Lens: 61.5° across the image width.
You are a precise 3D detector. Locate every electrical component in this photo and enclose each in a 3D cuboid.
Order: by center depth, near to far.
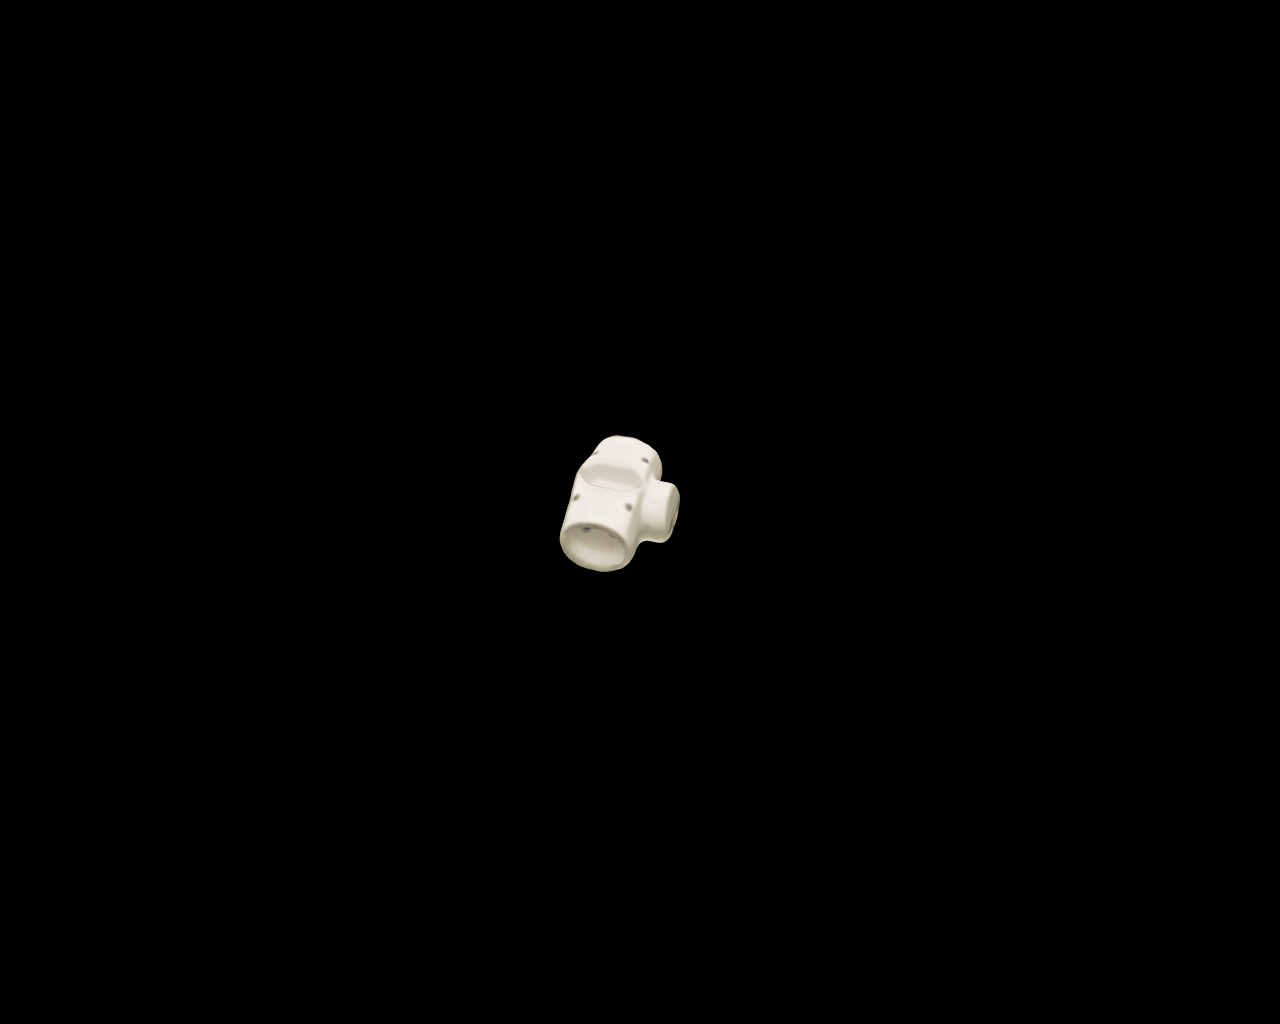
[{"bbox_3d":[0.001,-0.003,0.650,0.079,0.043,0.077,11,47,11],"label":"electrical component"}]
